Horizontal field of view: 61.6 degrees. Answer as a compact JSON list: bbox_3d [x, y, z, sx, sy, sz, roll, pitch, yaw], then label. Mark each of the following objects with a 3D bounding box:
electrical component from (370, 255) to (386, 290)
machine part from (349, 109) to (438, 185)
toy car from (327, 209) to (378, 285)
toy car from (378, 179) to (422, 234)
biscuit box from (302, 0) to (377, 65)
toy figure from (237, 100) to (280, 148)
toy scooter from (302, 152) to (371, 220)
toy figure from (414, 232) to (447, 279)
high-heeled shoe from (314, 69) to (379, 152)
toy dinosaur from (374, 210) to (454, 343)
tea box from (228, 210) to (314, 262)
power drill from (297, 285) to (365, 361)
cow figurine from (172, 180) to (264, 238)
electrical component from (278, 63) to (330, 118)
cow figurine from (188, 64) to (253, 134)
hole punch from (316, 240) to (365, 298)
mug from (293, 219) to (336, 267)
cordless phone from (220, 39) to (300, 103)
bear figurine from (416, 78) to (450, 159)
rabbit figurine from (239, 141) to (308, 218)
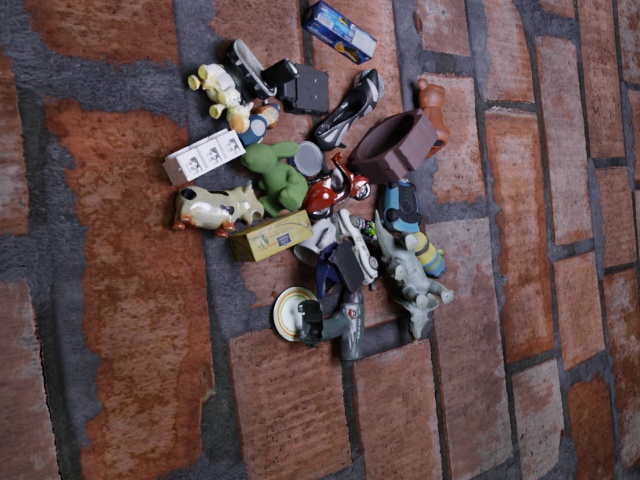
[{"bbox_3d":[0.152,0.089,1.465,0.063,0.021,0.094,-5,91,-36],"label":"electrical component"},{"bbox_3d":[0.191,-0.239,1.400,0.087,0.202,0.201,49,62,-27],"label":"machine part"},{"bbox_3d":[0.082,0.019,1.360,0.056,0.073,0.201,-12,76,-50],"label":"toy car"},{"bbox_3d":[0.204,-0.086,1.461,0.109,0.103,0.161,7,70,-34],"label":"toy car"},{"bbox_3d":[0.053,-0.537,1.401,0.202,0.063,0.059,23,75,-32],"label":"biscuit box"},{"bbox_3d":[-0.140,-0.272,1.257,0.154,0.058,0.064,-49,146,-28],"label":"toy figure"},{"bbox_3d":[0.028,-0.137,1.324,0.184,0.075,0.135,-24,114,-6],"label":"toy scooter"},{"bbox_3d":[0.298,0.039,1.530,0.180,0.089,0.082,44,57,-23],"label":"toy figure"},{"bbox_3d":[0.064,-0.338,1.365,0.145,0.086,0.248,14,98,-56],"label":"high-heeled shoe"},{"bbox_3d":[0.220,0.076,1.419,0.131,0.192,0.404,-32,106,-14],"label":"toy dinosaur"},{"bbox_3d":[-0.112,-0.009,1.236,0.169,0.098,0.068,-26,102,-32],"label":"tea box"},{"bbox_3d":[0.036,0.185,1.331,0.207,0.086,0.232,12,74,-55],"label":"power drill"},{"bbox_3d":[-0.216,-0.073,1.172,0.195,0.085,0.127,8,71,-26],"label":"cow figurine"},{"bbox_3d":[-0.041,-0.369,1.330,0.134,0.058,0.114,-2,87,-36],"label":"electrical component"},{"bbox_3d":[-0.203,-0.312,1.188,0.167,0.068,0.098,53,37,-3],"label":"cow figurine"},{"bbox_3d":[0.035,0.069,1.265,0.142,0.092,0.115,-37,107,-59],"label":"hole punch"},{"bbox_3d":[-0.003,-0.004,1.314,0.081,0.109,0.107,34,58,-8],"label":"mug"},{"bbox_3d":[-0.130,-0.388,1.190,0.089,0.184,0.146,-48,114,-22],"label":"cordless phone"},{"bbox_3d":[0.308,-0.355,1.560,0.120,0.132,0.196,7,66,-36],"label":"bear figurine"},{"bbox_3d":[-0.103,-0.161,1.235,0.170,0.121,0.159,49,56,-27],"label":"rabbit figurine"}]
